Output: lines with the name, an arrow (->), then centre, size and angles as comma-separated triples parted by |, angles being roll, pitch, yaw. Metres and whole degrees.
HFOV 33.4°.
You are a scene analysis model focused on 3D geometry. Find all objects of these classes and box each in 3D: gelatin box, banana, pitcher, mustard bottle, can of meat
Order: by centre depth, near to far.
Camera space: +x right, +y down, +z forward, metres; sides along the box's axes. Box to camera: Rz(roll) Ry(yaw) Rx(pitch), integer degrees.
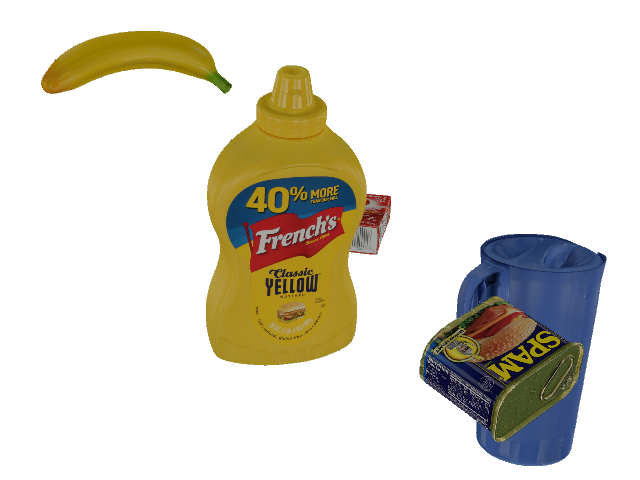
mustard bottle -> -0.021, -0.015, 0.651 | 0.096, 0.192, 0.058 | -4, 32, -12
can of meat -> 0.141, 0.097, 0.837 | 0.101, 0.057, 0.084 | -27, 44, -32
gelatin box -> 0.013, -0.019, 0.937 | 0.089, 0.030, 0.073 | 7, 24, 10
banana -> -0.184, -0.177, 1.052 | 0.197, 0.070, 0.037 | -6, -39, -30
pitcher -> 0.226, 0.122, 1.177 | 0.149, 0.243, 0.145 | 6, 17, 11
